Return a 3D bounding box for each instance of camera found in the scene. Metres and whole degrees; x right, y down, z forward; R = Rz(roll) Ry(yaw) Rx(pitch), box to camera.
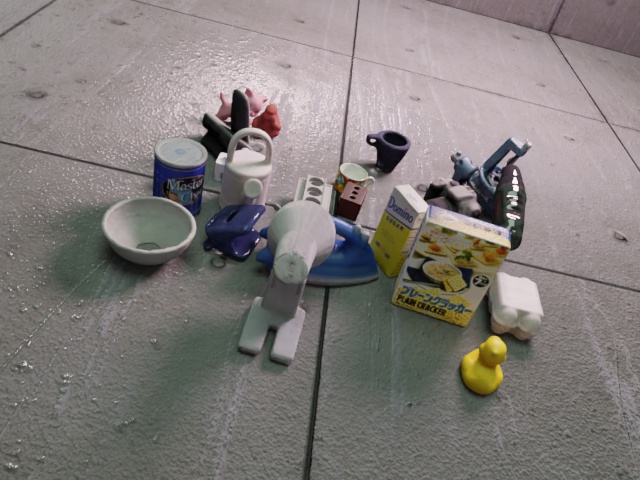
[{"bbox_3d":[0.296,-0.088,1.374,0.137,0.101,0.142,-12,47,-31],"label":"camera"}]

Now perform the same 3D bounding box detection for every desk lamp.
[{"bbox_3d":[-0.051,0.063,0.976,0.118,0.213,0.203,15,39,-1],"label":"desk lamp"}]

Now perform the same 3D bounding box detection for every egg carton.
[{"bbox_3d":[0.394,0.133,1.169,0.107,0.069,0.150,14,39,-3],"label":"egg carton"}]

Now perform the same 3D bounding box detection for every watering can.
[{"bbox_3d":[-0.149,-0.144,1.205,0.101,0.194,0.172,-14,48,-32],"label":"watering can"}]

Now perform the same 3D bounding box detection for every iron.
[{"bbox_3d":[0.010,0.004,1.128,0.258,0.141,0.118,9,39,-9],"label":"iron"}]

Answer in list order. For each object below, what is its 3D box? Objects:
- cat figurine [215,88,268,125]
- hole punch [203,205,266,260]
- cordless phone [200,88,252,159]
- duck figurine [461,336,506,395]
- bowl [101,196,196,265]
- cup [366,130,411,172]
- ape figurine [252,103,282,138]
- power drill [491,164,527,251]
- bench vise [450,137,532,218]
[{"bbox_3d":[-0.204,-0.351,1.496,0.128,0.118,0.067,12,39,-5],"label":"cat figurine"},{"bbox_3d":[-0.171,-0.028,1.142,0.101,0.091,0.109,22,39,6],"label":"hole punch"},{"bbox_3d":[-0.214,-0.289,1.364,0.094,0.185,0.147,-25,54,-40],"label":"cordless phone"},{"bbox_3d":[0.300,0.216,1.022,0.077,0.086,0.105,25,39,11],"label":"duck figurine"},{"bbox_3d":[-0.319,-0.006,1.074,0.167,0.075,0.167,10,39,-8],"label":"bowl"},{"bbox_3d":[0.170,-0.230,1.503,0.118,0.095,0.091,10,39,-8],"label":"cup"},{"bbox_3d":[-0.134,-0.314,1.497,0.077,0.092,0.076,27,40,13],"label":"ape figurine"},{"bbox_3d":[0.385,-0.030,1.250,0.075,0.208,0.229,17,39,1],"label":"power drill"},{"bbox_3d":[0.420,-0.174,1.427,0.207,0.220,0.122,27,40,12],"label":"bench vise"}]
